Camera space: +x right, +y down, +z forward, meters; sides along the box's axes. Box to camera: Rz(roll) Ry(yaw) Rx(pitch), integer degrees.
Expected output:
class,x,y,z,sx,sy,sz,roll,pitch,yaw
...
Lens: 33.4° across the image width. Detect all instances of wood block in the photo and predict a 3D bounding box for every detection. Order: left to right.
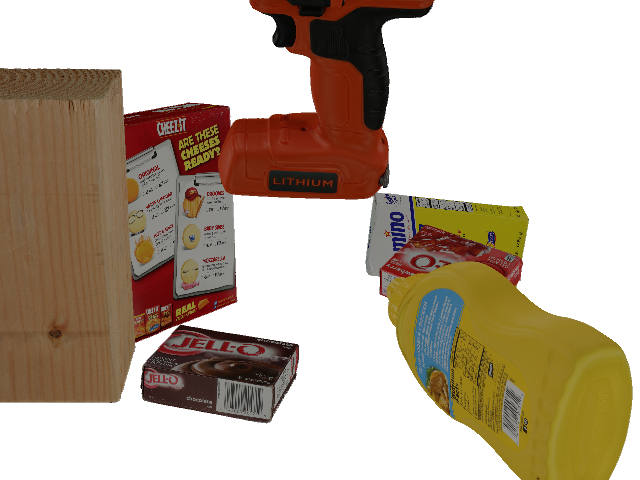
class,x,y,z,sx,sy,sz,roll,pitch,yaw
wood block,-0.177,-0.004,0.710,0.091,0.206,0.090,1,21,-2

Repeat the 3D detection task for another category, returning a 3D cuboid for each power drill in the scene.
class,x,y,z,sx,sy,sz,roll,pitch,yaw
power drill,-0.021,-0.106,0.605,0.184,0.057,0.188,3,-41,-3

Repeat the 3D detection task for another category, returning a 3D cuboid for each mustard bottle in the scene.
class,x,y,z,sx,sy,sz,roll,pitch,yaw
mustard bottle,0.096,0.066,0.629,0.058,0.096,0.192,-13,27,-26

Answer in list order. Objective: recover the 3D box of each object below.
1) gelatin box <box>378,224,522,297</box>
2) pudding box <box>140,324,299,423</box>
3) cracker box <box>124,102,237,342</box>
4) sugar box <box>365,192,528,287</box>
class,x,y,z,sx,sy,sz,roll,pitch,yaw
gelatin box,0.102,0.028,0.833,0.089,0.030,0.073,21,41,28
pudding box,-0.082,0.110,0.896,0.113,0.039,0.090,10,20,10
cracker box,-0.165,-0.021,1.074,0.072,0.214,0.163,10,19,37
sugar box,0.144,0.001,1.232,0.176,0.093,0.048,4,23,-3
